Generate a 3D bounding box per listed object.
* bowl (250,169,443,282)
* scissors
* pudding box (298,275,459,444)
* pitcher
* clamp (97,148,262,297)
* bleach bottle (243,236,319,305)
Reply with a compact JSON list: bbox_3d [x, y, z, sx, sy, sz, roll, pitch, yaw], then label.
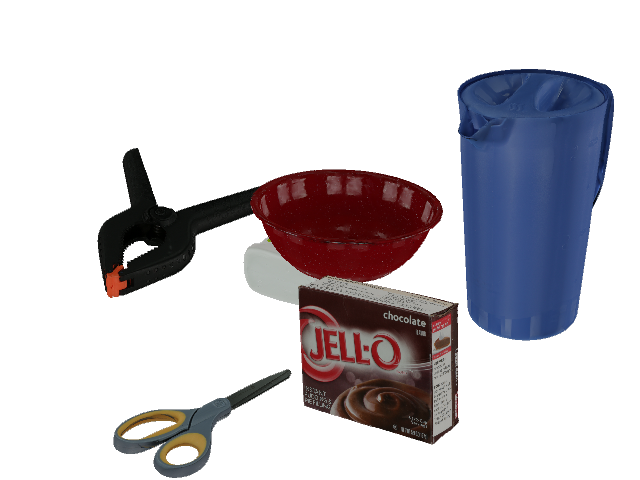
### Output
[{"bbox_3d":[0.021,-0.008,0.904,0.162,0.055,0.162,2,24,-1],"label":"bowl"},{"bbox_3d":[-0.091,0.169,0.988,0.201,0.016,0.096,-12,33,-31],"label":"scissors"},{"bbox_3d":[0.038,0.078,0.721,0.114,0.090,0.039,9,20,36],"label":"pudding box"},{"bbox_3d":[0.204,-0.035,1.014,0.149,0.243,0.145,1,28,7],"label":"pitcher"},{"bbox_3d":[-0.166,-0.020,1.057,0.165,0.036,0.209,20,40,17],"label":"clamp"},{"bbox_3d":[0.013,-0.014,1.324,0.103,0.068,0.250,15,36,25],"label":"bleach bottle"}]
